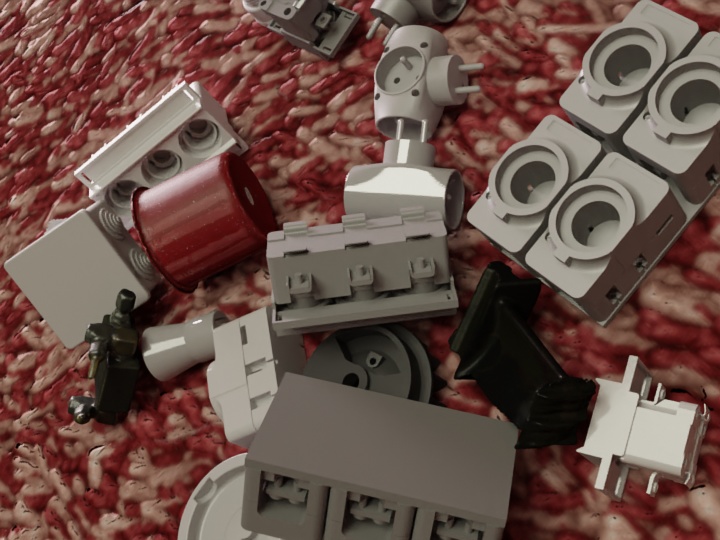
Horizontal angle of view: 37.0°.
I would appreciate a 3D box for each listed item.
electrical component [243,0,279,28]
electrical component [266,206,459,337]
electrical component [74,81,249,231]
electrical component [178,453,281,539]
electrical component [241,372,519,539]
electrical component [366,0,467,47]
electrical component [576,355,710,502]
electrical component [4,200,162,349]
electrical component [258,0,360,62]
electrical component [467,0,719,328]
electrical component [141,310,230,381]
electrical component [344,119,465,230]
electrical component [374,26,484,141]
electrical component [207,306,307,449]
[{"bbox_3d":[-0.086,-0.235,0.918,0.035,0.061,0.035,-13,63,26],"label":"electrical component"},{"bbox_3d":[0.000,0.000,0.726,0.121,0.063,0.078,-7,27,0],"label":"electrical component"},{"bbox_3d":[-0.167,-0.098,0.904,0.121,0.078,0.063,-37,33,12],"label":"electrical component"},{"bbox_3d":[-0.061,0.181,0.719,0.108,0.060,0.108,-12,63,26],"label":"electrical component"},{"bbox_3d":[0.013,0.126,0.647,0.150,0.061,0.089,12,30,7],"label":"electrical component"},{"bbox_3d":[0.034,-0.211,0.847,0.077,0.044,0.079,31,87,36],"label":"electrical component"},{"bbox_3d":[0.168,0.097,0.633,0.064,0.042,0.081,10,75,30],"label":"electrical component"},{"bbox_3d":[-0.223,0.002,0.878,0.100,0.099,0.048,-31,12,17],"label":"electrical component"},{"bbox_3d":[-0.046,-0.210,0.882,0.081,0.064,0.042,31,87,36],"label":"electrical component"},{"bbox_3d":[0.169,-0.073,0.695,0.186,0.060,0.105,-51,53,2],"label":"electrical component"},{"bbox_3d":[-0.130,0.056,0.830,0.065,0.044,0.044,-19,60,17],"label":"electrical component"},{"bbox_3d":[0.034,-0.070,0.773,0.077,0.044,0.079,5,84,24],"label":"electrical component"},{"bbox_3d":[0.055,-0.140,0.803,0.079,0.044,0.077,0,69,31],"label":"electrical component"},{"bbox_3d":[-0.073,0.081,0.777,0.056,0.050,0.089,-23,59,20],"label":"electrical component"}]
